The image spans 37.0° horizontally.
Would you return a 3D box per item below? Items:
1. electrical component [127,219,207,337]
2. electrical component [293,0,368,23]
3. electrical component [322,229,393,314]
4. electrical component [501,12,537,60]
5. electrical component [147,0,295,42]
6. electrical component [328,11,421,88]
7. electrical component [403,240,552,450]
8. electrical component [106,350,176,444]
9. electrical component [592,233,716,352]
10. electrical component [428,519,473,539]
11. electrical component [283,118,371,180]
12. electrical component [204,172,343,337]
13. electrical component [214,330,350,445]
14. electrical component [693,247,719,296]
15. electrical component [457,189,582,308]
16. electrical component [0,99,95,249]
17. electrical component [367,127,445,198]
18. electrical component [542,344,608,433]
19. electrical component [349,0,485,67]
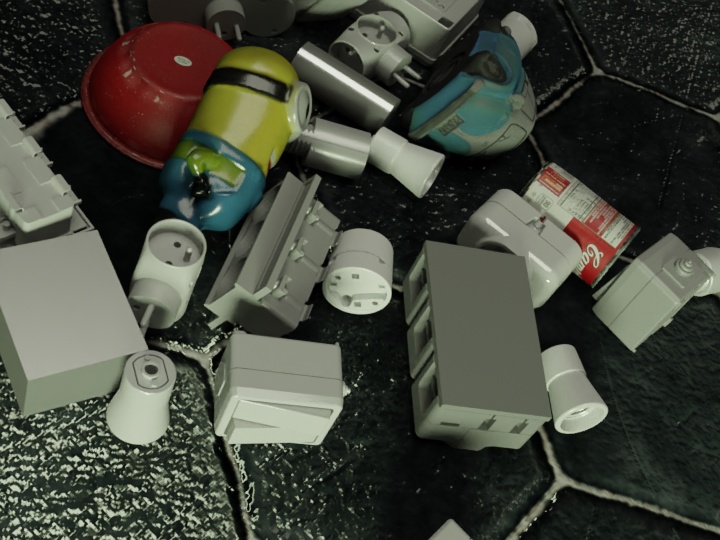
[{"bbox_3d":[-0.146,0.015,0.779,0.043,0.077,0.079,21,50,-6],"label":"electrical component"},{"bbox_3d":[-0.035,-0.279,1.038,0.061,0.096,0.061,-12,89,-28],"label":"electrical component"},{"bbox_3d":[0.000,0.000,0.865,0.055,0.055,0.047,18,47,-9],"label":"electrical component"},{"bbox_3d":[0.155,-0.234,1.109,0.043,0.043,0.081,36,50,6],"label":"electrical component"},{"bbox_3d":[-0.126,-0.238,0.992,0.138,0.052,0.073,0,56,-22],"label":"electrical component"},{"bbox_3d":[0.023,-0.204,1.032,0.079,0.044,0.077,41,51,10],"label":"electrical component"},{"bbox_3d":[0.088,0.060,0.850,0.089,0.061,0.150,9,52,-16],"label":"electrical component"},{"bbox_3d":[-0.147,0.084,0.734,0.044,0.065,0.044,11,50,-13],"label":"electrical component"},{"bbox_3d":[0.253,0.013,0.930,0.062,0.096,0.061,-31,70,-36],"label":"electrical component"},{"bbox_3d":[0.061,0.223,0.727,0.077,0.047,0.066,44,51,13],"label":"electrical component"},{"bbox_3d":[-0.035,-0.110,0.939,0.081,0.043,0.043,15,51,-12],"label":"electrical component"},{"bbox_3d":[-0.063,-0.007,0.833,0.063,0.079,0.121,39,47,-20],"label":"electrical component"},{"bbox_3d":[-0.053,0.090,0.771,0.096,0.061,0.061,8,52,-16],"label":"electrical component"},{"bbox_3d":[0.311,0.003,0.996,0.062,0.043,0.043,-12,60,-27],"label":"electrical component"},{"bbox_3d":[0.135,-0.016,0.931,0.095,0.053,0.059,40,51,10],"label":"electrical component"},{"bbox_3d":[-0.264,-0.067,0.801,0.079,0.063,0.121,-27,69,-35],"label":"electrical component"},{"bbox_3d":[0.037,-0.099,0.963,0.065,0.044,0.044,31,50,8],"label":"electrical component"},{"bbox_3d":[0.169,0.094,0.873,0.044,0.044,0.065,0,51,-22],"label":"electrical component"},{"bbox_3d":[0.061,-0.276,1.093,0.109,0.056,0.108,35,50,5],"label":"electrical component"}]
